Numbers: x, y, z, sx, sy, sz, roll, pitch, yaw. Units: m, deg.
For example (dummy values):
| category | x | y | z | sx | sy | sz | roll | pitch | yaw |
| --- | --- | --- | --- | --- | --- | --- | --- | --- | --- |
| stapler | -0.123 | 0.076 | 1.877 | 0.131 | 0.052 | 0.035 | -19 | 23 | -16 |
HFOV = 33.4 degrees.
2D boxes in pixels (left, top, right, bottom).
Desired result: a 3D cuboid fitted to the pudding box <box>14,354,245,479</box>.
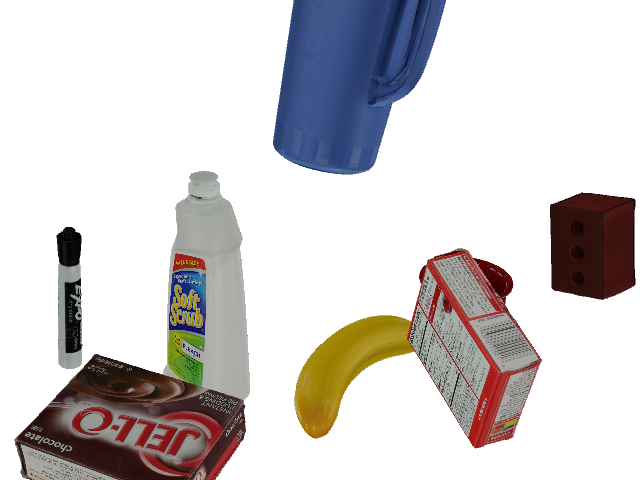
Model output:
| category | x | y | z | sx | sy | sz | roll | pitch | yaw |
| --- | --- | --- | --- | --- | --- | --- | --- | --- | --- |
| pudding box | -0.115 | 0.123 | 0.659 | 0.114 | 0.039 | 0.090 | 12 | 34 | 19 |

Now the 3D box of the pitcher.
| category | x | y | z | sx | sy | sz | roll | pitch | yaw |
| --- | --- | --- | --- | --- | --- | --- | --- | --- | --- |
| pitcher | 0.034 | -0.190 | 1.055 | 0.145 | 0.243 | 0.149 | 12 | 18 | -1 |

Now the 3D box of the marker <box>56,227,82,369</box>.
| category | x | y | z | sx | sy | sz | roll | pitch | yaw |
| --- | --- | --- | --- | --- | --- | --- | --- | --- | --- |
| marker | -0.197 | 0.046 | 0.839 | 0.020 | 0.121 | 0.020 | 5 | 26 | -3 |

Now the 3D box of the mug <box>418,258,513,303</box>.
| category | x | y | z | sx | sy | sz | roll | pitch | yaw |
| --- | --- | --- | --- | --- | --- | --- | --- | --- | --- |
| mug | 0.140 | 0.068 | 1.084 | 0.093 | 0.081 | 0.117 | -3 | 28 | -10 |

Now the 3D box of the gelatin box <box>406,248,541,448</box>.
| category | x | y | z | sx | sy | sz | roll | pitch | yaw |
| --- | --- | --- | --- | --- | --- | --- | --- | --- | --- |
| gelatin box | 0.086 | 0.061 | 0.611 | 0.030 | 0.073 | 0.089 | -14 | 49 | -19 |

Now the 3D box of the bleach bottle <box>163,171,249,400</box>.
| category | x | y | z | sx | sy | sz | roll | pitch | yaw |
| --- | --- | --- | --- | --- | --- | --- | --- | --- | --- |
| bleach bottle | -0.120 | 0.047 | 1.095 | 0.067 | 0.251 | 0.103 | -20 | 33 | -36 |

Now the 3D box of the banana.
| category | x | y | z | sx | sy | sz | roll | pitch | yaw |
| --- | --- | --- | --- | --- | --- | --- | --- | --- | --- |
| banana | 0.028 | 0.096 | 0.837 | 0.070 | 0.037 | 0.197 | 13 | 24 | 33 |

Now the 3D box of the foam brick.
| category | x | y | z | sx | sy | sz | roll | pitch | yaw |
| --- | --- | --- | --- | --- | --- | --- | --- | --- | --- |
| foam brick | 0.228 | 0.004 | 0.894 | 0.051 | 0.078 | 0.053 | -20 | 22 | -41 |
